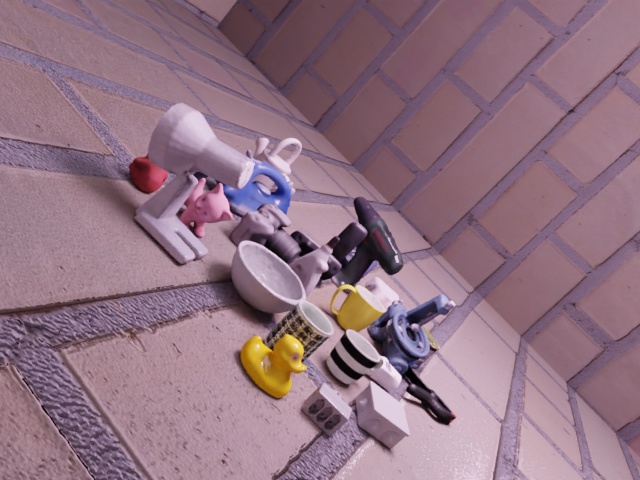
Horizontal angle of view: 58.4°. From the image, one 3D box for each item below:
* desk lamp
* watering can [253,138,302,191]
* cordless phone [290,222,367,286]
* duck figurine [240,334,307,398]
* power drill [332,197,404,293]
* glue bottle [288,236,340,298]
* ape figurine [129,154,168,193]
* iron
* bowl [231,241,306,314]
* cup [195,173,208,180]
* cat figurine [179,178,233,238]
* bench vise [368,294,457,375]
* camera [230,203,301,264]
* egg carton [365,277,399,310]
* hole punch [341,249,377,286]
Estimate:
[{"bbox_3d":[-0.230,-0.104,1.018,0.203,0.213,0.118,44,15,3],"label":"desk lamp"},{"bbox_3d":[-0.133,-0.213,1.589,0.173,0.194,0.101,46,15,8],"label":"watering can"},{"bbox_3d":[0.013,0.005,1.396,0.148,0.185,0.094,40,16,-13],"label":"cordless phone"},{"bbox_3d":[-0.067,0.185,0.906,0.104,0.086,0.078,46,15,8],"label":"duck figurine"},{"bbox_3d":[0.106,0.027,1.528,0.229,0.208,0.076,50,17,23],"label":"power drill"},{"bbox_3d":[-0.018,0.056,1.205,0.078,0.173,0.037,51,17,27],"label":"glue bottle"},{"bbox_3d":[-0.324,-0.144,1.118,0.078,0.092,0.076,33,18,-34],"label":"ape figurine"},{"bbox_3d":[-0.141,-0.126,1.437,0.259,0.141,0.118,27,23,-47],"label":"iron"},{"bbox_3d":[-0.110,0.084,1.086,0.168,0.074,0.167,40,16,-13],"label":"bowl"},{"bbox_3d":[-0.265,-0.169,1.328,0.118,0.095,0.091,40,16,-13],"label":"cup"},{"bbox_3d":[-0.225,-0.070,1.125,0.067,0.117,0.127,27,22,-46],"label":"cat figurine"},{"bbox_3d":[0.211,0.185,1.353,0.122,0.219,0.207,31,19,-38],"label":"bench vise"},{"bbox_3d":[-0.107,-0.008,1.287,0.137,0.100,0.143,45,15,4],"label":"camera"},{"bbox_3d":[0.164,0.165,1.570,0.107,0.069,0.150,42,15,-7],"label":"egg carton"},{"bbox_3d":[0.098,0.065,1.631,0.108,0.091,0.101,45,15,7],"label":"hole punch"}]
